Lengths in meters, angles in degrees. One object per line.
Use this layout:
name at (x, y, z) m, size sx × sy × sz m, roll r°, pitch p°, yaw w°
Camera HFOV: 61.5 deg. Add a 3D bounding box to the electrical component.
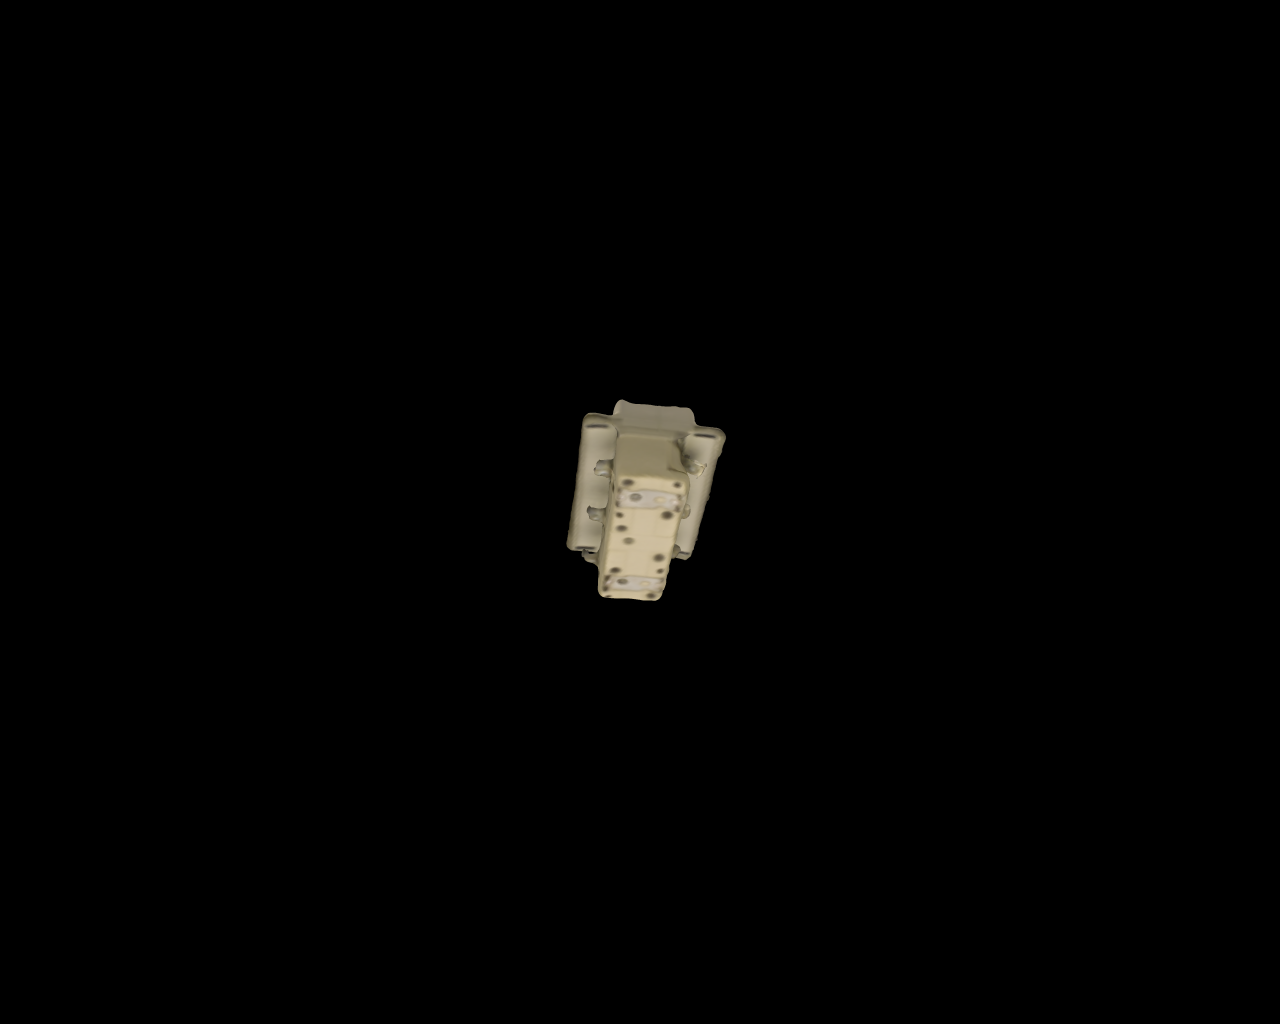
electrical component at (0.001, -0.003, 0.650) m, size 0.079 × 0.063 × 0.121 m, roll 5°, pitch -40°, yaw -6°
